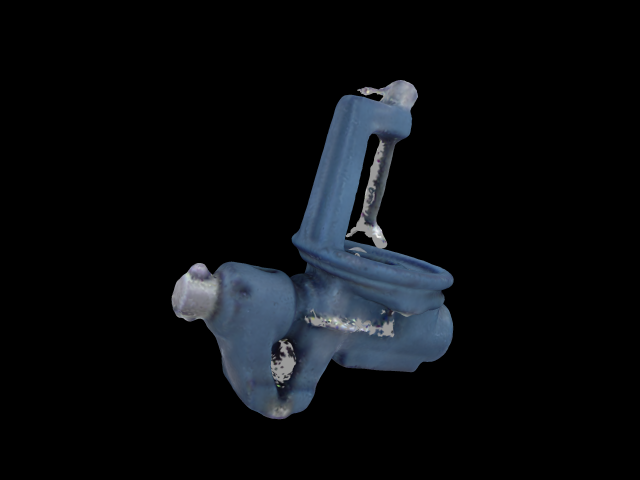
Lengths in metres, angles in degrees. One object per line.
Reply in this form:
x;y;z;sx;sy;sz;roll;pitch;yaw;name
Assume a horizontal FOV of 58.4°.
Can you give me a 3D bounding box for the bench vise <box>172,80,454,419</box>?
0.012;0.003;0.392;0.208;0.220;0.121;-13;19;-43;bench vise
